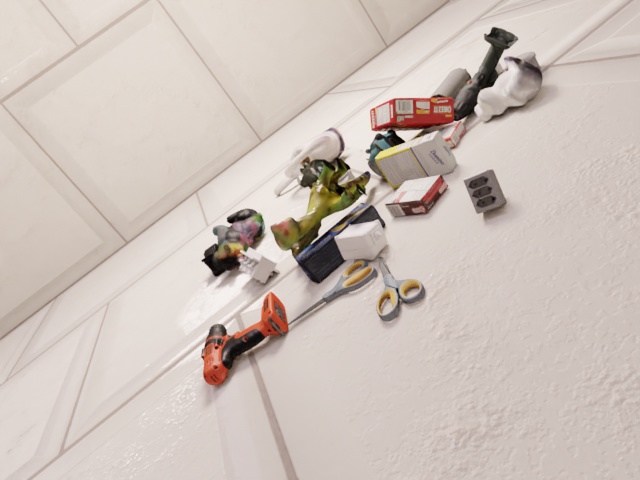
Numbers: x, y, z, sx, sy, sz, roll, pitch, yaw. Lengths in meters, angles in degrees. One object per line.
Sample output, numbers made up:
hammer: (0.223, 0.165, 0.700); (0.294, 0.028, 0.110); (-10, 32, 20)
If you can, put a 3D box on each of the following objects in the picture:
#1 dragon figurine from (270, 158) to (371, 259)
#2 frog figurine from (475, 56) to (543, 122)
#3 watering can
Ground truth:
dragon figurine: (0.004, -0.061, 1.206); (0.240, 0.123, 0.413); (-52, -12, 19)
frog figurine: (0.449, -0.349, 1.230); (0.140, 0.122, 0.157); (-110, 38, -61)
watering can: (-0.040, -0.271, 1.774); (0.227, 0.104, 0.342); (-35, -3, -30)
